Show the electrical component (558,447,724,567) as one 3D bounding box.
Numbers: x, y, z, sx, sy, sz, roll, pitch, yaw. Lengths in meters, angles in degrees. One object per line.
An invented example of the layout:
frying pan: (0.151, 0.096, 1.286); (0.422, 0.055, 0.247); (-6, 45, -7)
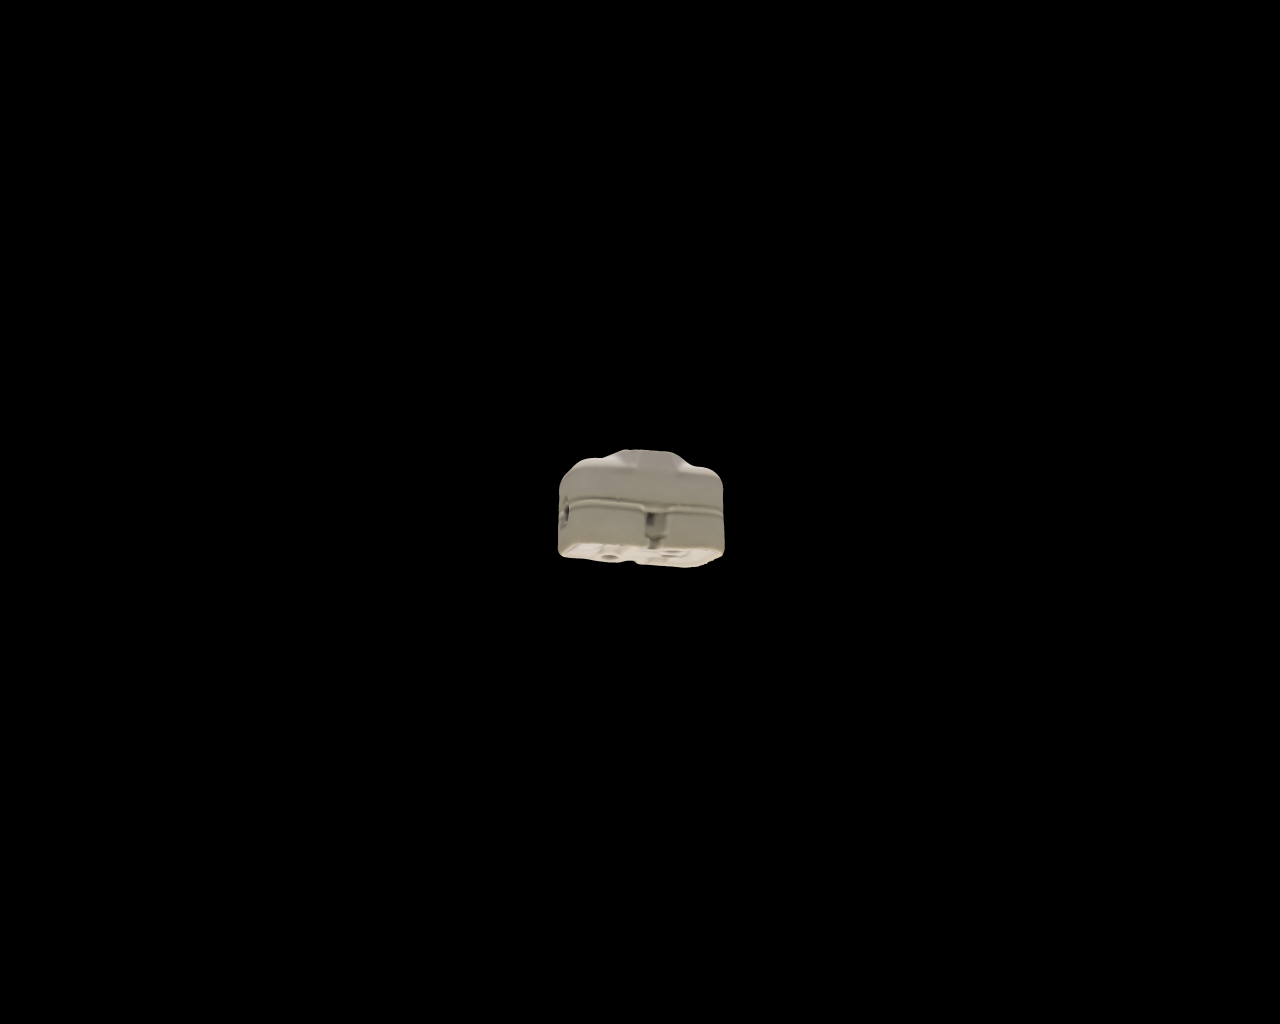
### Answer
electrical component: (0.001, -0.003, 0.650); (0.095, 0.059, 0.053); (5, -15, -18)
